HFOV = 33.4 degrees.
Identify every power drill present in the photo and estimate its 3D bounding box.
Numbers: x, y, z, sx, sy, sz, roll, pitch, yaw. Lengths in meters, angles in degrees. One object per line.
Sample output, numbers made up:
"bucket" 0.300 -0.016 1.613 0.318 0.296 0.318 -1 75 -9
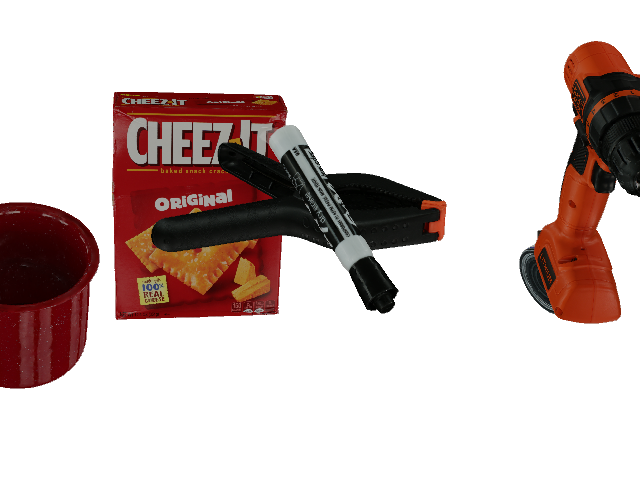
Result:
"power drill" 0.210 -0.032 0.793 0.057 0.188 0.184 3 34 -2

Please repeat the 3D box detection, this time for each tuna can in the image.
"tuna can" 0.266 0.040 1.216 0.033 0.086 0.086 -27 10 -20

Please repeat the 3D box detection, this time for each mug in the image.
"mug" -0.193 0.042 0.650 0.093 0.082 0.117 36 47 23

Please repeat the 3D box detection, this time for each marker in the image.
"marker" 0.007 -0.012 0.567 0.020 0.121 0.020 -24 -28 -14

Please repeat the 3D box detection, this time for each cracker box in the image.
"cracker box" -0.119 -0.032 1.037 0.164 0.214 0.072 0 20 -10

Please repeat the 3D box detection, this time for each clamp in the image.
"clamp" -0.009 -0.032 0.820 0.210 0.036 0.164 3 29 6
